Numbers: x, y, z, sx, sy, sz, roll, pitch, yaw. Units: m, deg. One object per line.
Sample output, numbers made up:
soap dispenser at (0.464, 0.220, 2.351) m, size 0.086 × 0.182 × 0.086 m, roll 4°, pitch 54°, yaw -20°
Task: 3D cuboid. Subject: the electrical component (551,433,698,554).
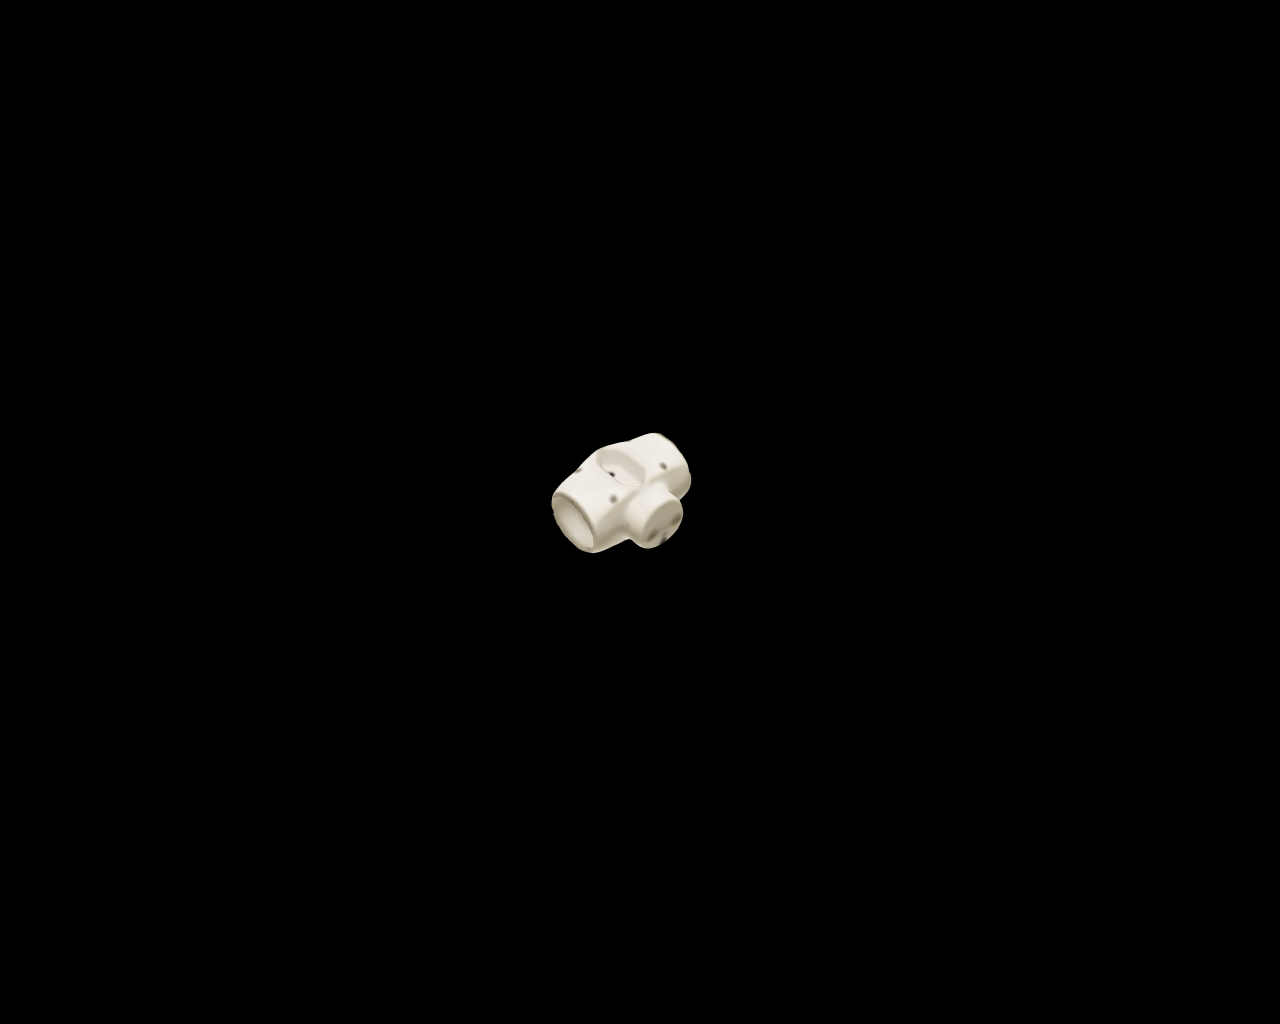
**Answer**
electrical component at (0.001, -0.003, 0.650) m, size 0.077 × 0.043 × 0.079 m, roll -32°, pitch 54°, yaw -27°
